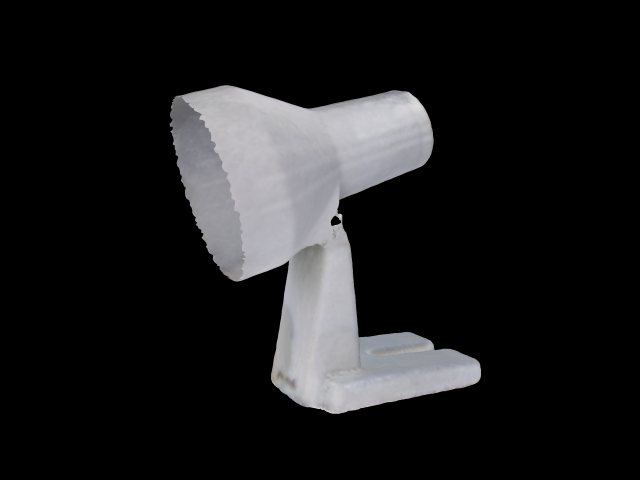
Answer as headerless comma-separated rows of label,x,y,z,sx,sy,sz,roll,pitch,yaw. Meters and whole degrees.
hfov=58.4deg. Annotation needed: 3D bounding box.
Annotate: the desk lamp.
desk lamp,0.004,0.001,0.400,0.204,0.213,0.117,-3,7,-26
